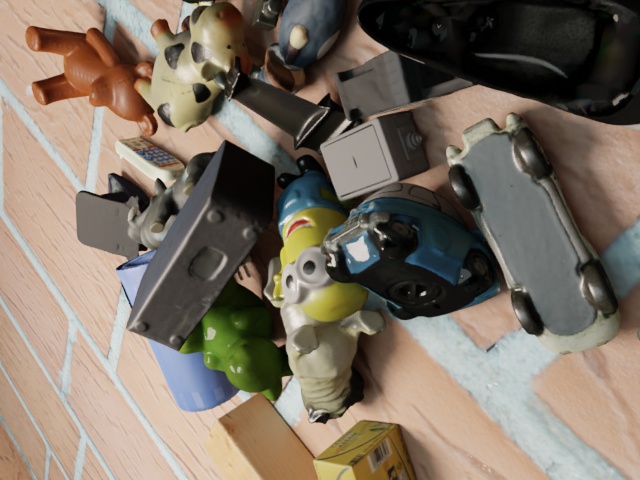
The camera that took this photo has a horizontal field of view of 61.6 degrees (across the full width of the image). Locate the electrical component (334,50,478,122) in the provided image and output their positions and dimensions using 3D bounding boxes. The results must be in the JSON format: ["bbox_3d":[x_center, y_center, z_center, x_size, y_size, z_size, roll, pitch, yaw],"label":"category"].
[{"bbox_3d":[0.079,-0.139,0.458,0.119,0.075,0.047,-6,104,51],"label":"electrical component"}]

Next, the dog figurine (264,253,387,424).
[{"bbox_3d":[-0.007,0.108,0.640,0.190,0.121,0.172,98,165,-50],"label":"dog figurine"}]

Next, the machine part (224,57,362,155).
[{"bbox_3d":[-0.033,-0.133,0.546,0.084,0.139,0.039,-30,42,51],"label":"machine part"}]

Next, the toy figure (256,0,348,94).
[{"bbox_3d":[-0.027,-0.192,0.548,0.058,0.064,0.154,51,135,12],"label":"toy figure"}]

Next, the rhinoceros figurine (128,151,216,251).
[{"bbox_3d":[-0.195,-0.048,0.728,0.190,0.073,0.112,-37,48,28],"label":"rhinoceros figurine"}]

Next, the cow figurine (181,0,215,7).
[{"bbox_3d":[-0.110,-0.303,0.580,0.168,0.068,0.098,17,124,42],"label":"cow figurine"}]

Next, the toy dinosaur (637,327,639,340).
[{"bbox_3d":[0.308,0.079,0.314,0.199,0.105,0.470,19,110,47],"label":"toy dinosaur"}]

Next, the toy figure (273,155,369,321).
[{"bbox_3d":[0.001,-0.004,0.553,0.082,0.089,0.180,119,152,-44],"label":"toy figure"}]

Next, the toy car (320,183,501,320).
[{"bbox_3d":[0.081,0.003,0.489,0.109,0.161,0.103,-34,38,44],"label":"toy car"}]

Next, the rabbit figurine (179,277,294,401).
[{"bbox_3d":[-0.096,0.143,0.681,0.159,0.121,0.170,44,178,-29],"label":"rabbit figurine"}]

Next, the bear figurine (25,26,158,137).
[{"bbox_3d":[-0.323,-0.226,0.778,0.196,0.132,0.120,41,133,33],"label":"bear figurine"}]

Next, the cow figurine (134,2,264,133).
[{"bbox_3d":[-0.144,-0.201,0.641,0.127,0.085,0.195,54,140,5],"label":"cow figurine"}]

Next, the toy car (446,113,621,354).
[{"bbox_3d":[0.171,-0.005,0.435,0.073,0.056,0.201,-27,86,30],"label":"toy car"}]

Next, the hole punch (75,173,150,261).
[{"bbox_3d":[-0.335,-0.040,0.906,0.116,0.092,0.142,19,121,4],"label":"hole punch"}]

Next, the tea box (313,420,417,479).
[{"bbox_3d":[0.068,0.316,0.641,0.068,0.098,0.169,-12,96,45],"label":"tea box"}]

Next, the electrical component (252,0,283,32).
[{"bbox_3d":[-0.051,-0.252,0.556,0.094,0.021,0.063,-138,60,-70],"label":"electrical component"}]

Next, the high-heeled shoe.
[{"bbox_3d":[0.146,-0.123,0.350,0.249,0.145,0.086,34,129,32],"label":"high-heeled shoe"}]

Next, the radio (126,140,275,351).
[{"bbox_3d":[-0.138,0.010,0.621,0.229,0.073,0.131,-54,23,25],"label":"radio"}]
